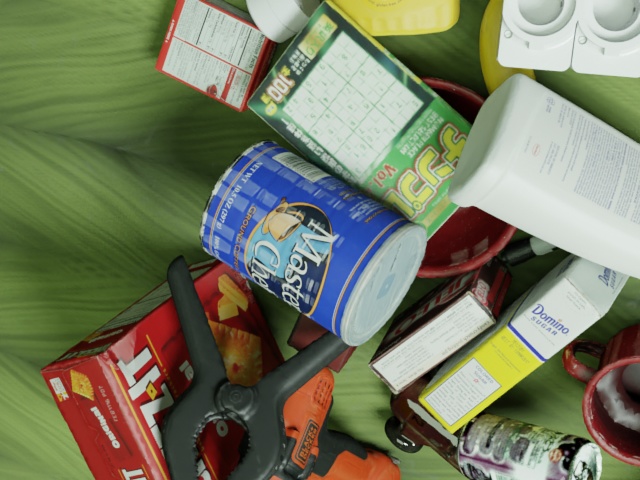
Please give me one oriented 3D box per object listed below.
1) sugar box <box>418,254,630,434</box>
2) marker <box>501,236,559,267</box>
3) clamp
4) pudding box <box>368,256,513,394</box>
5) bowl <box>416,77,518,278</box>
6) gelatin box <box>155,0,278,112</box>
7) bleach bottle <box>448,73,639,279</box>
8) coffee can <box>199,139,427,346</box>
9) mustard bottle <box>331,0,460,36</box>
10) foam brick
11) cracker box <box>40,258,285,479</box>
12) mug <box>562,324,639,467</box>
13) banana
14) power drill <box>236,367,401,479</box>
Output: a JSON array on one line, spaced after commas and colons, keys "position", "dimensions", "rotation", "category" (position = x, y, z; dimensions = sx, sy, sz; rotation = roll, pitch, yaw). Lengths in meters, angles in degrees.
[{"position": [0.159, 0.073, 0.827], "dimensions": [0.048, 0.093, 0.176], "rotation": [47, 129, 3], "category": "sugar box"}, {"position": [0.198, -0.006, 0.842], "dimensions": [0.121, 0.020, 0.020], "rotation": [-23, 100, 27], "category": "marker"}, {"position": [-0.073, 0.116, 0.817], "dimensions": [0.164, 0.210, 0.036], "rotation": [22, 158, 5], "category": "clamp"}, {"position": [0.099, 0.065, 0.866], "dimensions": [0.039, 0.090, 0.114], "rotation": [46, 118, -2], "category": "pudding box"}, {"position": [0.088, -0.054, 0.846], "dimensions": [0.162, 0.055, 0.162], "rotation": [7, 111, 19], "category": "bowl"}, {"position": [-0.085, -0.159, 0.889], "dimensions": [0.089, 0.030, 0.073], "rotation": [27, 115, 10], "category": "gelatin box"}, {"position": [0.221, -0.016, 0.760], "dimensions": [0.250, 0.102, 0.068], "rotation": [29, 154, -9], "category": "bleach bottle"}, {"position": [-0.005, 0.001, 0.807], "dimensions": [0.140, 0.102, 0.103], "rotation": [31, 118, 21], "category": "coffee can"}, {"position": [0.051, -0.250, 0.787], "dimensions": [0.096, 0.058, 0.192], "rotation": [2, 109, 18], "category": "mustard bottle"}, {"position": [0.015, 0.065, 0.906], "dimensions": [0.053, 0.078, 0.051], "rotation": [28, 119, 9], "category": "foam brick"}, {"position": [-0.112, 0.126, 0.899], "dimensions": [0.072, 0.213, 0.164], "rotation": [-18, 102, 31], "category": "cracker box"}, {"position": [0.245, 0.111, 0.832], "dimensions": [0.117, 0.081, 0.093], "rotation": [23, 116, 12], "category": "mug"}, {"position": [0.164, -0.110, 0.806], "dimensions": [0.070, 0.037, 0.198], "rotation": [-14, 104, 26], "category": "banana"}, {"position": [-0.007, 0.213, 0.893], "dimensions": [0.057, 0.184, 0.187], "rotation": [10, 155, 34], "category": "power drill"}]
